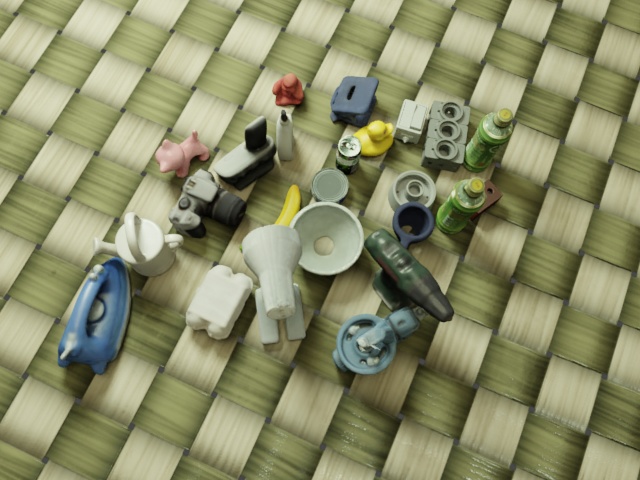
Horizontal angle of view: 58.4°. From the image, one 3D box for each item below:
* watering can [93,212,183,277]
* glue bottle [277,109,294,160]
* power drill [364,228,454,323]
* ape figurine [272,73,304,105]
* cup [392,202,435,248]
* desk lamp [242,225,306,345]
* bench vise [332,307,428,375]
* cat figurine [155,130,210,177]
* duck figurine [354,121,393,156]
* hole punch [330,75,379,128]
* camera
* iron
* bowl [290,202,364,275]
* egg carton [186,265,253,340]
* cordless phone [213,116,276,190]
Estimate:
[{"bbox_3d":[-0.377,0.010,1.184,0.173,0.194,0.101,-29,76,-10],"label":"watering can"},{"bbox_3d":[-0.078,-0.246,1.282,0.037,0.173,0.078,2,73,-1],"label":"glue bottle"},{"bbox_3d":[0.174,0.087,1.175,0.076,0.208,0.229,-37,78,-12],"label":"power drill"},{"bbox_3d":[-0.072,-0.363,1.359,0.077,0.092,0.076,38,76,9],"label":"ape figurine"},{"bbox_3d":[0.195,-0.016,1.266,0.091,0.095,0.118,22,74,4],"label":"cup"},{"bbox_3d":[-0.085,0.094,1.160,0.118,0.213,0.203,-9,74,-4],"label":"desk lamp"},{"bbox_3d":[0.117,0.178,1.140,0.121,0.220,0.207,41,76,10],"label":"bench vise"},{"bbox_3d":[-0.317,-0.198,1.287,0.067,0.118,0.128,42,76,10],"label":"cat figurine"},{"bbox_3d":[0.124,-0.245,1.335,0.104,0.086,0.077,-14,74,-6],"label":"duck figurine"},{"bbox_3d":[0.080,-0.335,1.358,0.101,0.091,0.109,20,74,4],"label":"hole punch"},{"bbox_3d":[-0.242,-0.072,1.262,0.136,0.101,0.143,24,74,5],"label":"camera"},{"bbox_3d":[-0.464,0.137,1.170,0.118,0.141,0.258,10,73,1],"label":"iron"},{"bbox_3d":[0.012,0.005,1.263,0.167,0.075,0.167,1,73,-2],"label":"bowl"},{"bbox_3d":[-0.214,0.131,1.219,0.107,0.069,0.150,23,74,5],"label":"egg carton"},{"bbox_3d":[-0.169,-0.201,1.259,0.148,0.185,0.094,-42,79,-13],"label":"cordless phone"}]
